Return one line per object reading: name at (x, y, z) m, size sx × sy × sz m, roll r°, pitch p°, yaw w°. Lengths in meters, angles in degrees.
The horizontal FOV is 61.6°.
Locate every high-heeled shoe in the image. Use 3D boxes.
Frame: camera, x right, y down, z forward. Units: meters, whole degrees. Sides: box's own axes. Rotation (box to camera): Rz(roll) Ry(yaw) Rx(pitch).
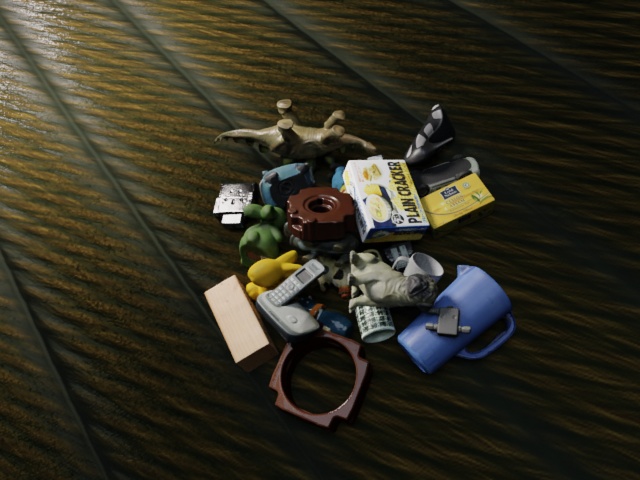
high-heeled shoe at (0.288, -0.281, 1.465) m, size 0.145 × 0.086 × 0.249 m, roll -27°, pitch 28°, yaw 22°

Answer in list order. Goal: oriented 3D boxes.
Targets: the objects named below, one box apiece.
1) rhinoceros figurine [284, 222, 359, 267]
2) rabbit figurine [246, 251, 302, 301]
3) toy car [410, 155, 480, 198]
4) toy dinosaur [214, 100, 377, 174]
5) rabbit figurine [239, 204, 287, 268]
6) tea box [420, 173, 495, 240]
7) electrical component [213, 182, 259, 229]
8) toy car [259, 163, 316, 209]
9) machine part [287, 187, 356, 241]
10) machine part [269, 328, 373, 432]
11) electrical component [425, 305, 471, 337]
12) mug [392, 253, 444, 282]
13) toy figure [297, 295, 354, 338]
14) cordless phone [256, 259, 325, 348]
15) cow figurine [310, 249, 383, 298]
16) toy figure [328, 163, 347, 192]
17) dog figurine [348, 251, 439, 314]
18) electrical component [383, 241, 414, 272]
rhinoceros figurine at (-0.003, -0.004, 1.297) m, size 0.191 × 0.073 × 0.112 m, roll 14°, pitch 48°, yaw 21°
rabbit figurine at (-0.107, 0.101, 1.300) m, size 0.162 × 0.173 × 0.122 m, roll -32°, pitch 56°, yaw 0°
toy car at (0.316, -0.163, 1.408) m, size 0.202 × 0.056 × 0.073 m, roll -18°, pitch 53°, yaw 7°
toy dinosaur at (-0.076, -0.274, 1.472) m, size 0.472 × 0.198 × 0.105 m, roll 12°, pitch 57°, yaw 8°
rabbit figurine at (-0.147, -0.027, 1.405) m, size 0.121 × 0.158 × 0.170 m, roll 2°, pitch 47°, yaw 25°
tea box at (0.340, -0.084, 1.353) m, size 0.170 × 0.068 × 0.098 m, roll -27°, pitch 61°, yaw -1°
electrical component at (-0.232, -0.095, 1.500) m, size 0.115 × 0.058 × 0.134 m, roll -3°, pitch 61°, yaw 14°
toy car at (-0.101, -0.162, 1.482) m, size 0.162 × 0.109 × 0.103 m, roll -29°, pitch 36°, yaw -15°
machine part at (0.003, -0.066, 1.282) m, size 0.179 × 0.056 × 0.179 m, roll 0°, pitch 35°, yaw 0°
machine part at (0.005, 0.312, 1.210) m, size 0.201 × 0.087 × 0.201 m, roll 16°, pitch 69°, yaw 21°
electrical component at (0.269, 0.169, 1.121) m, size 0.094 × 0.021 × 0.063 m, roll 2°, pitch 66°, yaw 24°
mug at (0.217, 0.091, 1.257) m, size 0.109 × 0.107 × 0.081 m, roll 22°, pitch 30°, yaw -5°
toy figure at (0.007, 0.187, 1.291) m, size 0.155 × 0.064 × 0.057 m, roll 25°, pitch 101°, yaw 26°
cordless phone at (-0.038, 0.138, 1.220) m, size 0.184 × 0.088 × 0.147 m, roll -41°, pitch 59°, yaw -15°
cow figurine at (0.060, 0.075, 1.325) m, size 0.195 × 0.085 × 0.127 m, roll -16°, pitch 66°, yaw 7°
toy figure at (0.089, -0.133, 1.432) m, size 0.089 × 0.082 × 0.180 m, roll -27°, pitch 57°, yaw -4°
dog figurine at (0.162, 0.089, 1.194) m, size 0.191 × 0.121 × 0.172 m, roll -1°, pitch 40°, yaw 7°
electrical component at (0.196, 0.035, 1.334) m, size 0.075 × 0.047 × 0.119 m, roll -20°, pitch 59°, yaw 1°
